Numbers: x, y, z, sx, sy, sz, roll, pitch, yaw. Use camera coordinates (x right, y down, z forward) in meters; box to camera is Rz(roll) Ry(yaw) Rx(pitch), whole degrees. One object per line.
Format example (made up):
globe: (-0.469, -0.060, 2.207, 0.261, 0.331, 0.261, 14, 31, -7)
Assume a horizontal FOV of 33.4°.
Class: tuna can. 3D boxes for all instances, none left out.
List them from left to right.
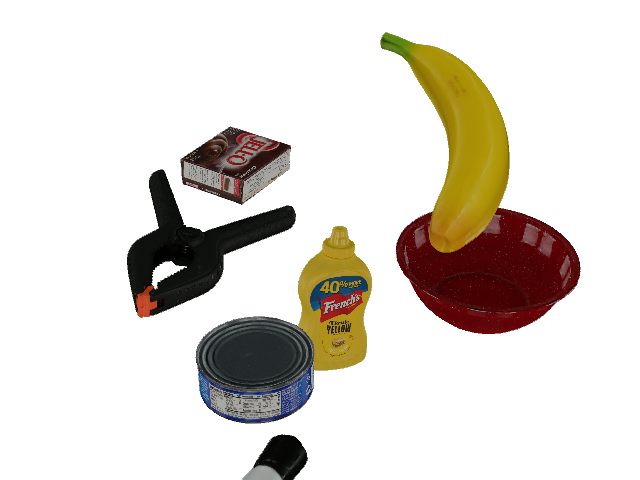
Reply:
tuna can: (-0.047, 0.093, 0.775, 0.086, 0.034, 0.086, -1, 32, 0)

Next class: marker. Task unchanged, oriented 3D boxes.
marker: (-0.034, 0.112, 0.416, 0.020, 0.020, 0.121, 0, 22, 24)

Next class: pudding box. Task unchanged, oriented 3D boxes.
pudding box: (-0.101, -0.092, 1.290, 0.090, 0.039, 0.113, 18, 37, 23)

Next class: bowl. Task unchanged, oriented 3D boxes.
bowl: (0.146, 0.034, 0.951, 0.162, 0.055, 0.162, 1, 35, -1)

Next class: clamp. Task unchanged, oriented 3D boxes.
clamp: (-0.140, 0.000, 1.070, 0.165, 0.036, 0.209, 20, 40, 17)

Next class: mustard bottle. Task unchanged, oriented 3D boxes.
mustard bottle: (0.018, 0.072, 1.373, 0.096, 0.192, 0.058, -4, 25, -19)

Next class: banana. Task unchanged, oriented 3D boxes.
banana: (0.085, -0.064, 0.676, 0.069, 0.198, 0.037, -4, -44, -6)
